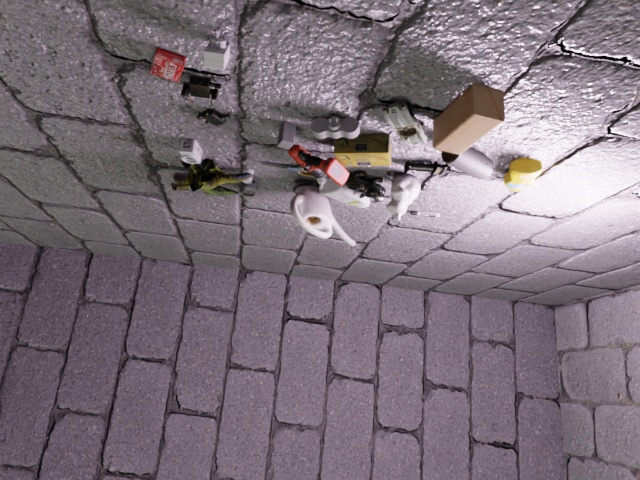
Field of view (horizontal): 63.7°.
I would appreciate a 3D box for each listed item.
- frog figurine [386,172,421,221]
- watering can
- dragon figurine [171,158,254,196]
[{"bbox_3d":[0.291,-0.150,1.809,0.122,0.162,0.135,-2,161,18],"label":"frog figurine"},{"bbox_3d":[0.006,-0.099,1.973,0.103,0.229,0.345,-30,145,32],"label":"watering can"},{"bbox_3d":[-0.391,-0.215,1.925,0.410,0.123,0.241,6,174,19],"label":"dragon figurine"}]
